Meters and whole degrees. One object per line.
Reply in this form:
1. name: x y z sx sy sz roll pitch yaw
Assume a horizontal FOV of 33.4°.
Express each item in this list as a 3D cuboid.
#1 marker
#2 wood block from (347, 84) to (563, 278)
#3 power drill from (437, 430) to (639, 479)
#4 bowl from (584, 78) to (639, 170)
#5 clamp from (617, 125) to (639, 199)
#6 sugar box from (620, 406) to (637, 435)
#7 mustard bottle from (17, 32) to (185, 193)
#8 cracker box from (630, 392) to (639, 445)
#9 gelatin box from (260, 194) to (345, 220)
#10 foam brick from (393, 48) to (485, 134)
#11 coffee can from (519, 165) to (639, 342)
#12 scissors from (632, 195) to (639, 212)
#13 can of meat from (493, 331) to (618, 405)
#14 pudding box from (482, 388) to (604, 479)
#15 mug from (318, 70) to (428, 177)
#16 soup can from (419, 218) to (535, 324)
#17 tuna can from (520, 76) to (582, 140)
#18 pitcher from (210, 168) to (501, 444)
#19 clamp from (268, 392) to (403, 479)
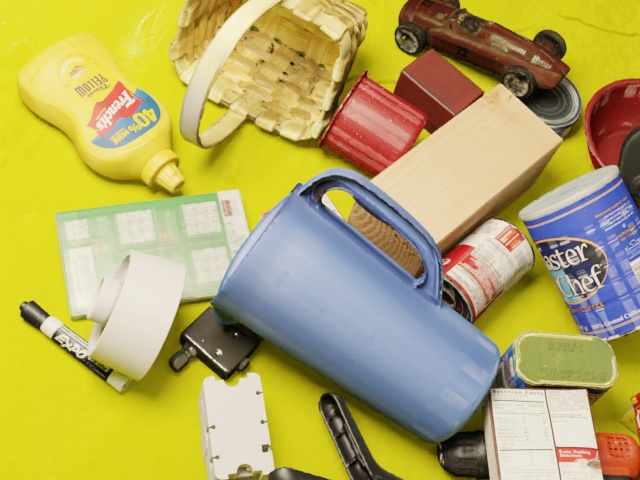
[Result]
1. marker: -0.218 0.093 0.946 0.121 0.020 0.020 35 60 9
2. wood block: 0.132 -0.054 1.064 0.205 0.090 0.091 -38 74 -28
3. power drill: 0.198 0.243 0.909 0.184 0.057 0.187 1 49 -4
4. bowl: 0.352 -0.095 1.154 0.162 0.055 0.162 5 60 -9
5. clamp: 0.314 -0.054 1.049 0.165 0.210 0.036 30 36 12
6. sugar box: 0.369 0.196 0.969 0.176 0.093 0.048 42 63 14
7. mustard bottle: -0.202 -0.115 1.046 0.192 0.058 0.096 44 61 13
8. cracker box: 0.359 0.220 0.873 0.164 0.072 0.214 -5 72 -3
9. gelatin box: -0.007 0.001 1.038 0.073 0.030 0.089 -25 69 -25
10. foam brick: 0.124 -0.155 1.142 0.078 0.053 0.051 42 61 11
11. coffee can: 0.267 0.014 1.019 0.102 0.103 0.140 -30 94 -25
12. scissors: 0.364 0.030 1.099 0.201 0.096 0.016 59 32 -9
13. can of meat: 0.211 0.126 0.980 0.102 0.084 0.057 4 60 -10
14. pudding box: 0.188 0.179 0.904 0.090 0.039 0.113 1 45 1
15. mug: 0.059 -0.115 1.093 0.081 0.093 0.117 32 22 1
16. soup can: 0.151 0.033 1.031 0.102 0.069 0.068 -38 74 -28
17. tuna can: 0.243 -0.148 1.174 0.086 0.034 0.086 5 60 -9
18. pitcher: 0.040 0.061 0.932 0.243 0.149 0.145 36 64 -4
19. clamp: 0.041 0.209 0.909 0.171 0.039 0.120 40 44 -11
